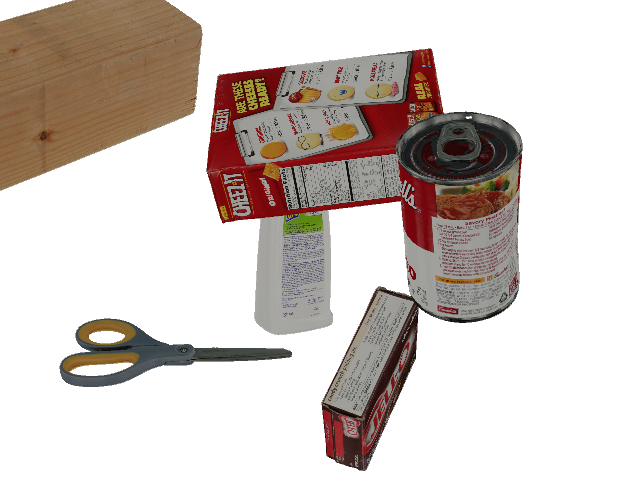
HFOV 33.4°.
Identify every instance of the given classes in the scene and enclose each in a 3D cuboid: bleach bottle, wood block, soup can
[{"bbox_3d":[-0.027,-0.012,1.326,0.102,0.251,0.068,-8,23,-33],"label":"bleach bottle"},{"bbox_3d":[-0.203,-0.126,0.854,0.090,0.091,0.205,37,46,27],"label":"wood block"},{"bbox_3d":[0.080,-0.012,0.606,0.068,0.102,0.068,-5,38,4],"label":"soup can"}]

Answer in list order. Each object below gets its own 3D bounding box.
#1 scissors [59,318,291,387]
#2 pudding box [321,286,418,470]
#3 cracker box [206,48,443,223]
[{"bbox_3d":[-0.135,0.093,0.967,0.201,0.016,0.096,-8,33,-17],"label":"scissors"},{"bbox_3d":[0.039,0.105,0.813,0.039,0.113,0.090,17,-33,14],"label":"pudding box"},{"bbox_3d":[0.009,-0.100,1.000,0.214,0.072,0.164,-7,39,5],"label":"cracker box"}]
